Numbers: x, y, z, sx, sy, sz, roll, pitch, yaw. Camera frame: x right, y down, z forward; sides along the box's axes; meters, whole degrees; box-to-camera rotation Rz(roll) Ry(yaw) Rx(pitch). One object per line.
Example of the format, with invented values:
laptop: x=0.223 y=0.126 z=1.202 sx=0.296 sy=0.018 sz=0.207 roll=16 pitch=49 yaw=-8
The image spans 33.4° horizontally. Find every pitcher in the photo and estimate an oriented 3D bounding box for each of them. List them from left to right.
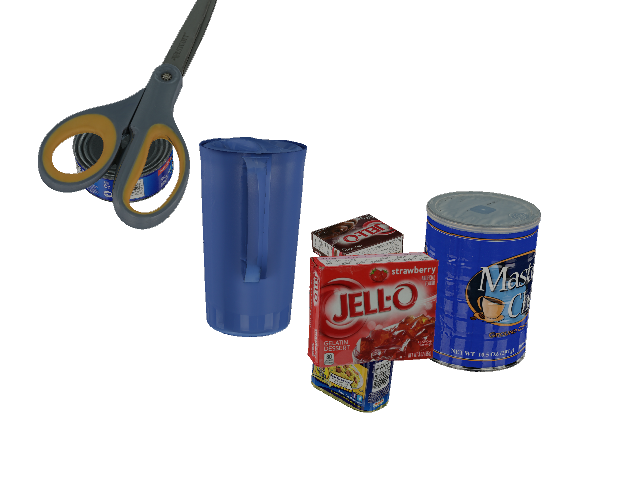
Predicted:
pitcher: x=-0.087 y=-0.005 z=1.332 sx=0.145 sy=0.243 sz=0.148 roll=12 pitch=16 yaw=36

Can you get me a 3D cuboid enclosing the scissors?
scissors: x=-0.115 y=-0.093 z=0.653 sx=0.096 sy=0.201 sz=0.016 roll=4 pitch=-35 yaw=-6

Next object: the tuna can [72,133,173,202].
tuna can: x=-0.171 y=-0.073 z=0.931 sx=0.086 sy=0.086 sz=0.034 roll=0 pitch=-41 yaw=-4

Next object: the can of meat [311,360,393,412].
can of meat: x=0.038 y=0.141 z=1.236 sx=0.102 sy=0.084 sz=0.057 roll=25 pitch=32 yaw=36

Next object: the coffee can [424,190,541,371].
coffee can: x=0.145 y=0.036 z=0.987 sx=0.103 sy=0.140 sz=0.103 roll=2 pitch=20 yaw=-1

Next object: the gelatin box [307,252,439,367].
gelatin box: x=0.036 y=0.048 z=0.748 sx=0.089 sy=0.073 sz=0.030 roll=-2 pitch=14 yaw=-17

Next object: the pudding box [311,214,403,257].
pudding box: x=0.056 y=0.003 z=1.621 sx=0.113 sy=0.039 sz=0.090 roll=-20 pitch=31 yaw=-28
